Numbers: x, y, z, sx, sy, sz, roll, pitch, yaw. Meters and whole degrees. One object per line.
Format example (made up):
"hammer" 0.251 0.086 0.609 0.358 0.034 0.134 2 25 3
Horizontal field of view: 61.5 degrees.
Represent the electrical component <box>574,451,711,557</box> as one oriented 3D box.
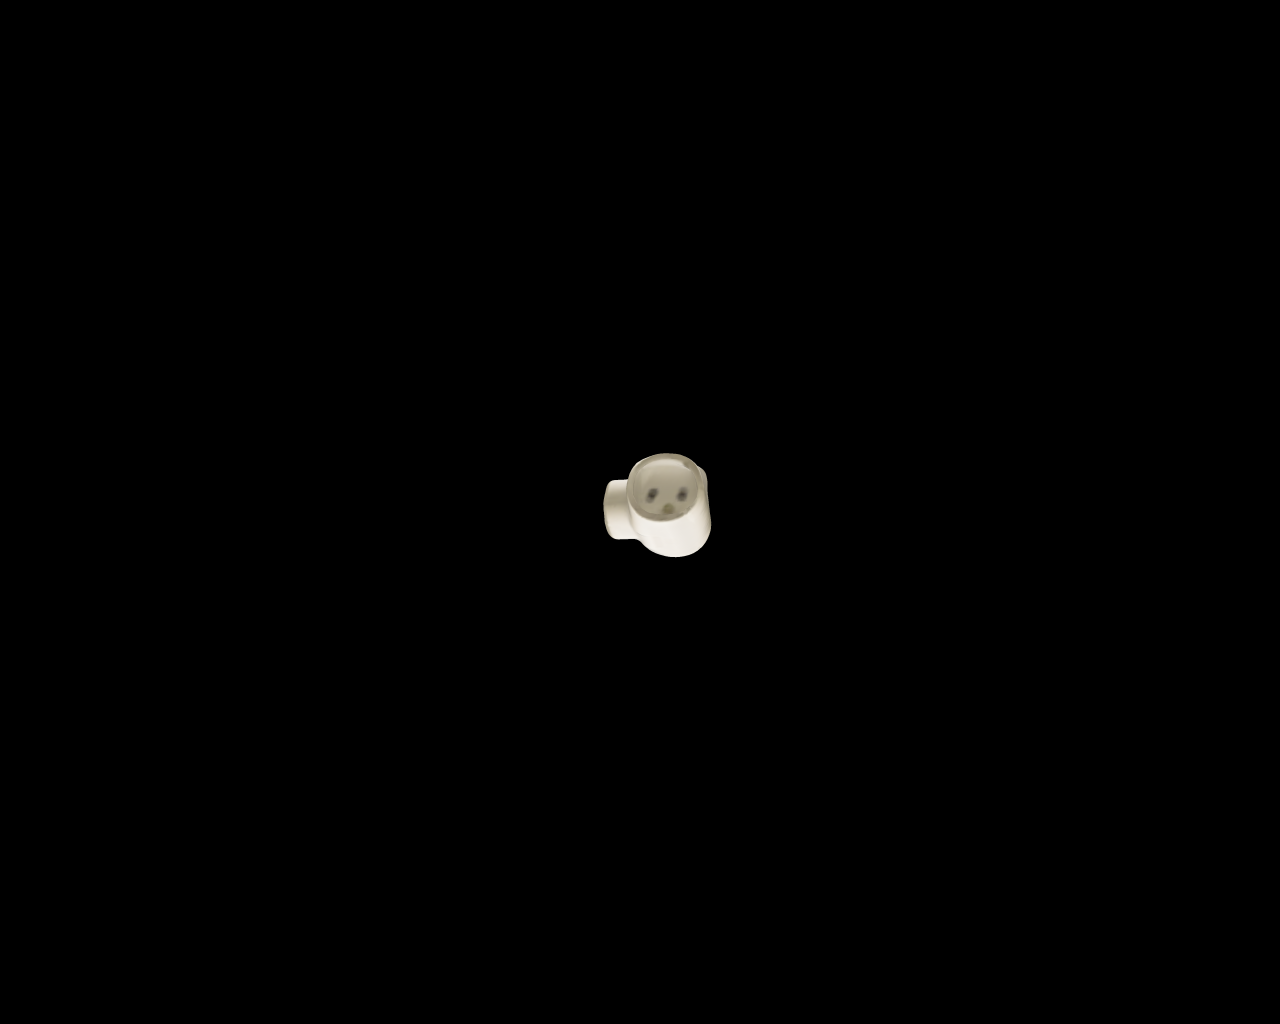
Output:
"electrical component" 0.001 -0.003 0.650 0.079 0.043 0.077 -2 -18 7
